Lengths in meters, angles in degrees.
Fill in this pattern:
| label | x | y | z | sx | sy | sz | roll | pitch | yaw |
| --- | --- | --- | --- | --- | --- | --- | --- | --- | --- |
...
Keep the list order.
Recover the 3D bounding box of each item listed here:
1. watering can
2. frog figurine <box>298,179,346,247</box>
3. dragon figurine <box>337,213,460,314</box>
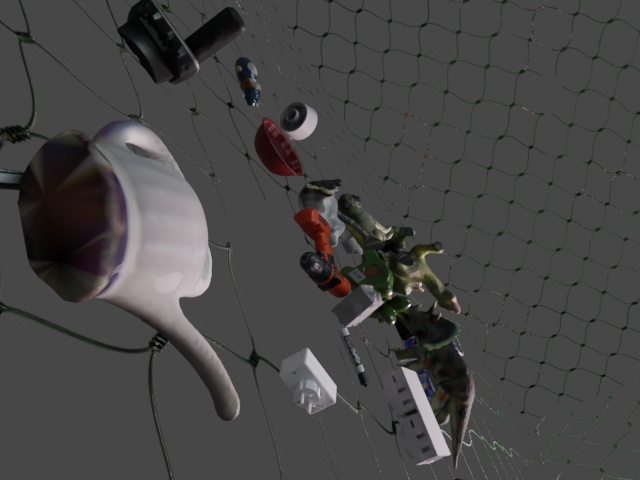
| label | x | y | z | sx | sy | sz | roll | pitch | yaw |
| --- | --- | --- | --- | --- | --- | --- | --- | --- | --- |
| watering can | -0.173 | 0.025 | 0.521 | 0.103 | 0.351 | 0.223 | -23 | -13 | 17 |
| frog figurine | 0.004 | -0.065 | 1.285 | 0.123 | 0.157 | 0.140 | 1 | 21 | -6 |
| dragon figurine | 0.189 | 0.070 | 1.361 | 0.413 | 0.237 | 0.124 | 27 | 56 | 25 |
